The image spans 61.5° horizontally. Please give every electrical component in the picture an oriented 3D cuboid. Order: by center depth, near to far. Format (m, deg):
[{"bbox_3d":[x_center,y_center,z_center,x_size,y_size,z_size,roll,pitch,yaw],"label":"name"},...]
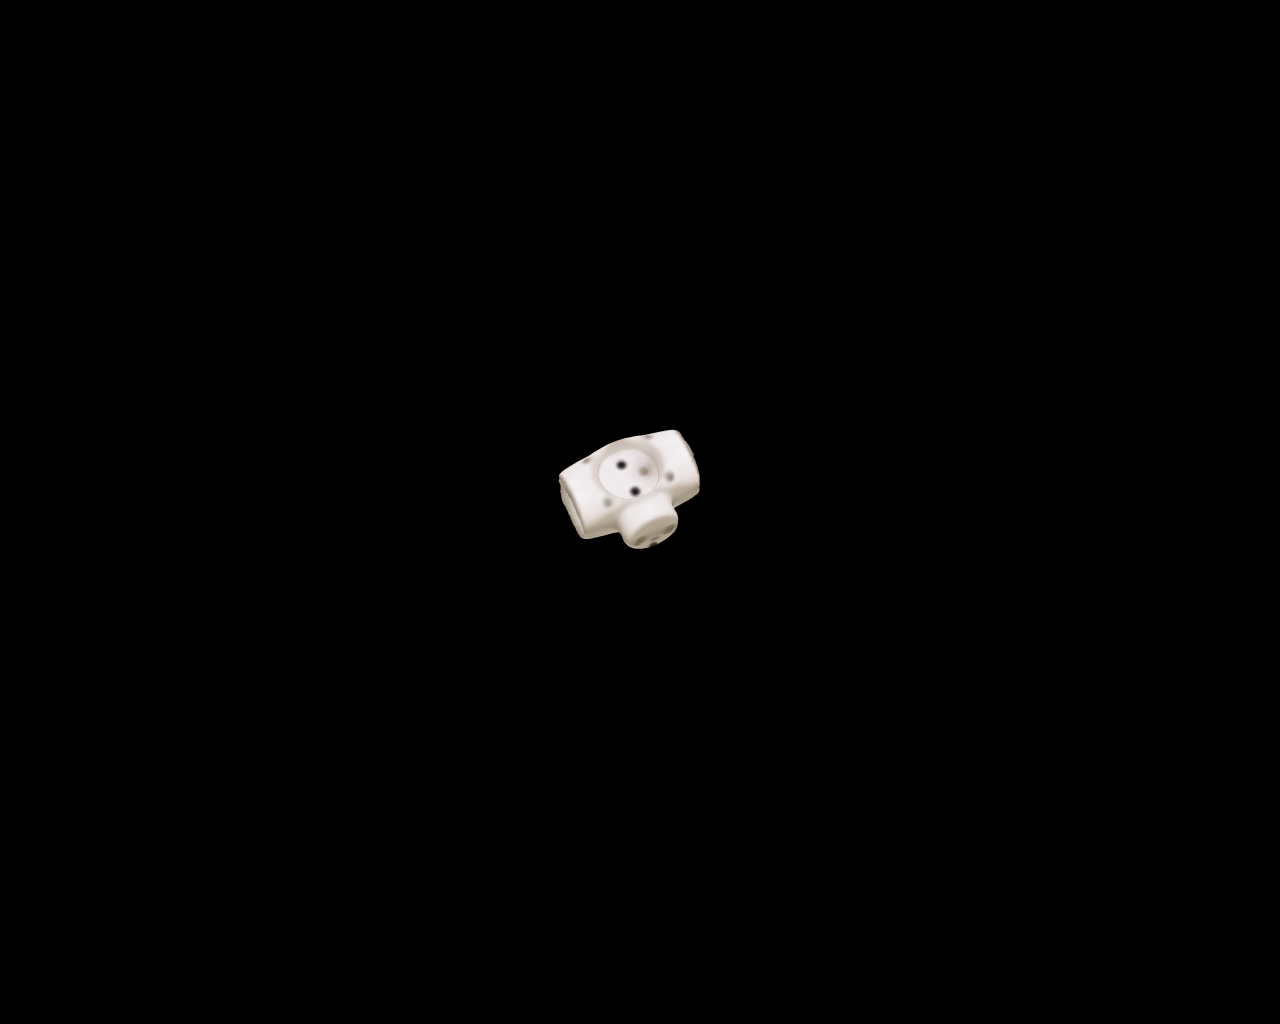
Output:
[{"bbox_3d":[0.001,-0.003,0.650,0.077,0.079,0.044,-22,-25,-10],"label":"electrical component"}]
